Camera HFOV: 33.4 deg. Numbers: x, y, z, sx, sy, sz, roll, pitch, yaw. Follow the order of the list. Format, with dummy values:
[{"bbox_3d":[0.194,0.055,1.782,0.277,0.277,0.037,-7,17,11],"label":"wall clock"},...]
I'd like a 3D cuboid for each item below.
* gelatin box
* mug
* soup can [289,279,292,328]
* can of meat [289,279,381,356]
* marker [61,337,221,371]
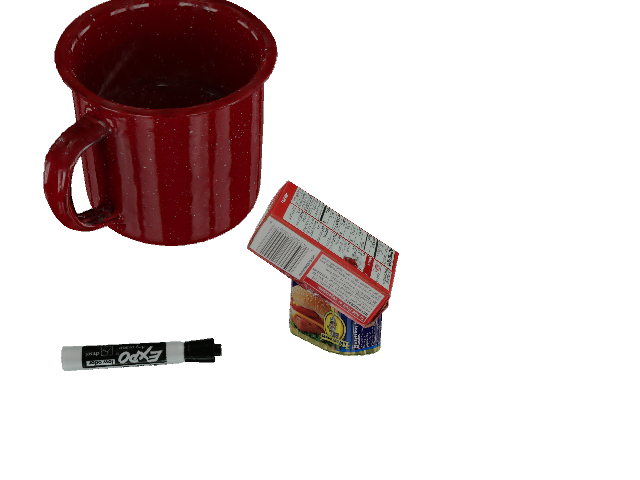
[{"bbox_3d":[0.003,0.007,0.654,0.089,0.030,0.073,34,20,-5],"label":"gelatin box"},{"bbox_3d":[-0.074,-0.045,0.469,0.093,0.081,0.117,27,49,22],"label":"mug"},{"bbox_3d":[0.000,0.055,1.210,0.068,0.102,0.068,3,26,-2],"label":"soup can"},{"bbox_3d":[0.014,0.053,0.985,0.057,0.084,0.102,-8,18,-35],"label":"can of meat"},{"bbox_3d":[-0.137,0.087,0.819,0.121,0.020,0.020,-3,0,-4],"label":"marker"}]
